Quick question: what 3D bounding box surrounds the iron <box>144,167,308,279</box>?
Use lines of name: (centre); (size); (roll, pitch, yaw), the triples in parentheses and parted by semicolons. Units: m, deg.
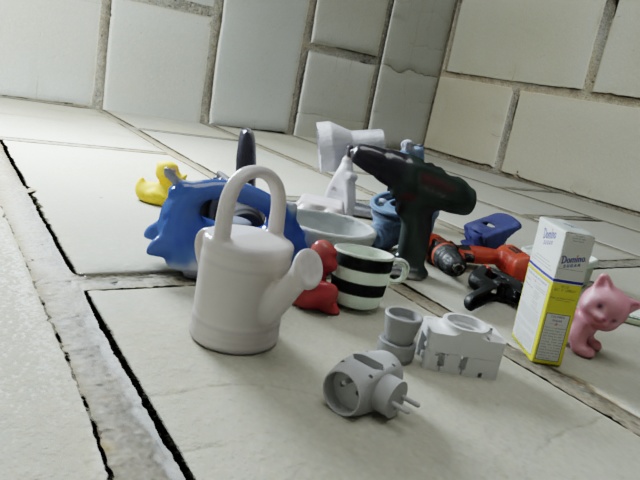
iron: (-0.116, -0.022, 0.831); (0.259, 0.141, 0.118); (5, 16, -22)

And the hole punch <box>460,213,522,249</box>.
hole punch: (0.380, -0.016, 1.277); (0.101, 0.091, 0.108); (6, 16, -18)

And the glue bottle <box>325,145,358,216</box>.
glue bottle: (0.053, -0.129, 1.293); (0.077, 0.173, 0.037); (23, 19, 37)

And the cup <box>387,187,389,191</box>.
cup: (0.215, -0.086, 1.408); (0.118, 0.095, 0.091); (9, 15, -8)

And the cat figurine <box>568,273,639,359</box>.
cat figurine: (0.373, 0.096, 0.805); (0.127, 0.118, 0.067); (22, 18, 36)

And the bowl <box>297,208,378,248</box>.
bowl: (0.009, 0.003, 0.962); (0.167, 0.075, 0.167); (11, 15, -3)

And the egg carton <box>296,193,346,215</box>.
egg carton: (-0.002, -0.047, 1.149); (0.107, 0.069, 0.150); (11, 15, 0)

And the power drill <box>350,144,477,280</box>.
power drill: (0.144, -0.044, 0.977); (0.230, 0.208, 0.075); (8, 15, -11)

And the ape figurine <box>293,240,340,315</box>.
ape figurine: (-0.001, 0.045, 0.765); (0.076, 0.092, 0.078); (12, 15, 5)

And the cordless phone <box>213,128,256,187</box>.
cordless phone: (-0.155, -0.130, 1.120); (0.094, 0.185, 0.147); (3, 17, -28)

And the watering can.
watering can: (-0.072, 0.017, 0.617); (0.172, 0.194, 0.101); (16, 15, 16)

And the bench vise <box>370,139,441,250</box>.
bench vise: (0.178, -0.094, 1.166); (0.121, 0.220, 0.208); (17, 16, 22)

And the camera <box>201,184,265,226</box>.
camera: (-0.153, -0.046, 0.973); (0.143, 0.101, 0.136); (6, 16, -20)

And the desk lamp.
desk lamp: (0.072, -0.174, 1.397); (0.203, 0.213, 0.118); (9, 15, -7)

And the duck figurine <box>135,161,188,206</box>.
duck figurine: (-0.314, -0.117, 1.146); (0.104, 0.086, 0.077); (10, 15, -5)
